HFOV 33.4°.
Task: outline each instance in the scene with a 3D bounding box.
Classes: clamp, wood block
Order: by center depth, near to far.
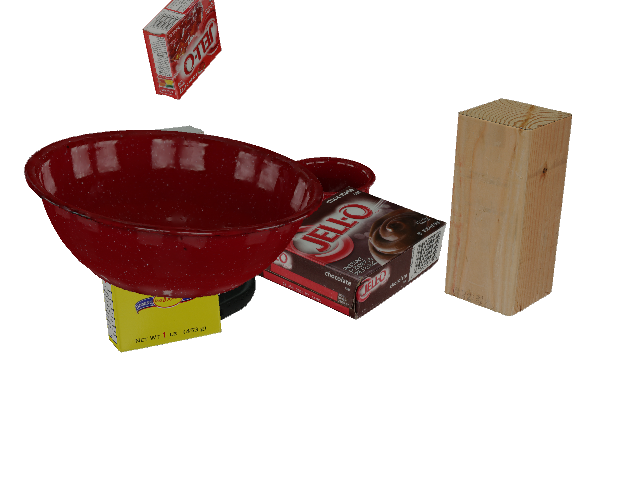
[{"bbox_3d":[0.201,-0.037,1.147,0.090,0.206,0.090,20,28,37],"label":"wood block"},{"bbox_3d":[-0.097,0.037,1.251,0.120,0.039,0.171,-2,40,11],"label":"clamp"}]

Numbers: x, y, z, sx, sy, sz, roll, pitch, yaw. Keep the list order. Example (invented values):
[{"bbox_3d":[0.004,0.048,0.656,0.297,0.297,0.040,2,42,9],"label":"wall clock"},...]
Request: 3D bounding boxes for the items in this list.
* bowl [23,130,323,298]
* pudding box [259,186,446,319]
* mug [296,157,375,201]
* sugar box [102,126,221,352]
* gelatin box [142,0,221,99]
[{"bbox_3d":[-0.081,-0.012,0.590,0.162,0.055,0.162,7,21,-3],"label":"bowl"},{"bbox_3d":[0.023,0.006,0.768,0.090,0.039,0.113,23,32,30],"label":"pudding box"},{"bbox_3d":[-0.006,-0.028,1.054,0.117,0.081,0.093,3,26,2],"label":"mug"},{"bbox_3d":[-0.138,-0.002,0.893,0.093,0.176,0.048,-11,18,-23],"label":"sugar box"},{"bbox_3d":[-0.129,-0.189,1.011,0.030,0.073,0.089,16,47,20],"label":"gelatin box"}]
